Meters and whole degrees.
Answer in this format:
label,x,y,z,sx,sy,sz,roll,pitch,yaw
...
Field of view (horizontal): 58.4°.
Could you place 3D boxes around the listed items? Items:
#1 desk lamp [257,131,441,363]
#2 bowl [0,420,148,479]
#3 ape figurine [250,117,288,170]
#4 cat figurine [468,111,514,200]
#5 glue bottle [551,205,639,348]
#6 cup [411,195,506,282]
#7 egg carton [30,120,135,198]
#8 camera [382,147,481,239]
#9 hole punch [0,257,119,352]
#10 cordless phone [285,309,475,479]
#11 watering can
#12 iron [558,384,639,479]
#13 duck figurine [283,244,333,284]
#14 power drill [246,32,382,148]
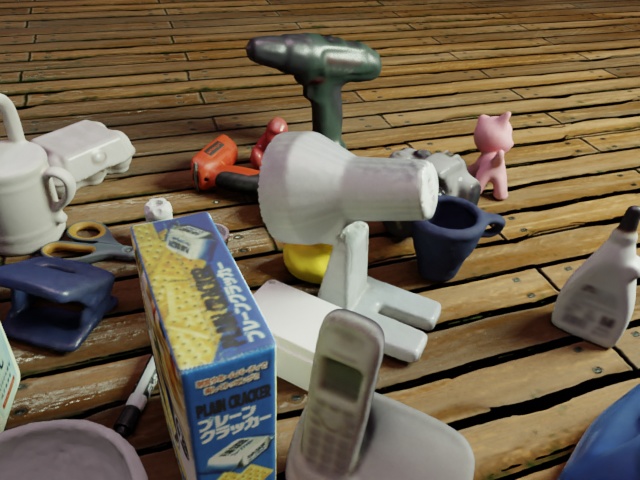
label,x,y,z,sx,sy,sz,roll,pitch,yaw
desk lamp,0.039,-0.003,0.618,0.202,0.214,0.118,17,39,18
bowl,-0.205,0.220,0.413,0.167,0.075,0.167,3,37,-2
ape figurine,-0.070,-0.149,0.906,0.077,0.092,0.076,5,37,2
cat figurine,0.276,-0.145,0.910,0.067,0.118,0.128,8,37,6
glue bottle,0.313,0.037,0.622,0.078,0.173,0.037,24,41,26
cup,0.167,0.004,0.719,0.118,0.095,0.091,0,37,-5
egg carton,-0.364,-0.125,0.867,0.107,0.069,0.151,25,41,26
camera,0.137,-0.070,0.811,0.142,0.101,0.137,31,44,31
hole punch,-0.288,0.051,0.618,0.108,0.091,0.101,12,37,11
cordless phone,0.050,0.146,0.442,0.147,0.185,0.094,17,39,17
watering can,-0.395,-0.084,0.705,0.173,0.194,0.100,-8,38,-15
iron,0.303,0.156,0.487,0.118,0.141,0.259,28,43,29
duck figurine,0.007,0.003,0.714,0.104,0.086,0.077,1,37,-3
power drill,-0.010,-0.232,0.925,0.230,0.208,0.075,-17,41,-25
